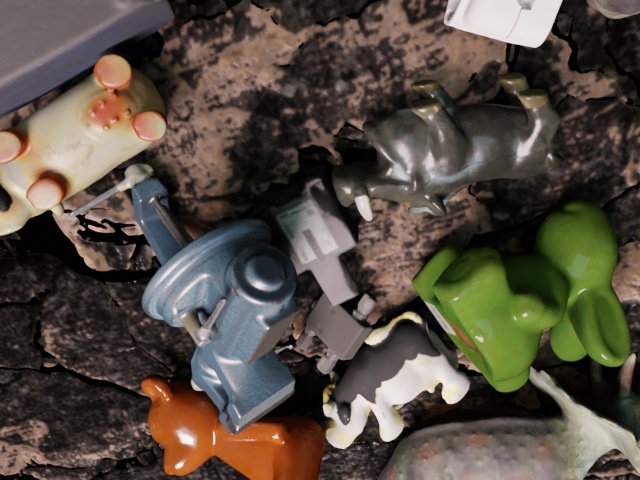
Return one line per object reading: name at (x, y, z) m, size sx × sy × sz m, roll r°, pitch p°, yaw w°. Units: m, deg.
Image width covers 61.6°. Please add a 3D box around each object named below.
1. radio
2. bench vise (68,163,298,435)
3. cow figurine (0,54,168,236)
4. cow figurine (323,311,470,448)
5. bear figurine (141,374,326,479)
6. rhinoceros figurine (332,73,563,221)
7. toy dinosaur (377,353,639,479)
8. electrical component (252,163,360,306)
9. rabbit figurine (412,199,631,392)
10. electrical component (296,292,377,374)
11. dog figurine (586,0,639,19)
radio at (-0.217, -0.138, 0.374) m, size 0.230 × 0.131 × 0.073 m, roll -33°, pitch 109°, yaw -5°
bench vise at (-0.103, 0.038, 0.473) m, size 0.241 × 0.129 × 0.223 m, roll 51°, pitch 154°, yaw 16°
cow figurine at (-0.218, -0.074, 0.452) m, size 0.195 × 0.127 × 0.085 m, roll -35°, pitch 108°, yaw 1°
cow figurine at (0.055, 0.145, 0.544) m, size 0.167 × 0.068 × 0.098 m, roll -36°, pitch 107°, yaw 17°
bear figurine at (-0.096, 0.215, 0.538) m, size 0.196 × 0.132 × 0.120 m, roll 12°, pitch 139°, yaw 3°
rhinoceros figurine at (0.103, -0.074, 0.453) m, size 0.190 × 0.073 × 0.111 m, roll -11°, pitch 122°, yaw 6°
toy dinosaur at (0.165, 0.233, 0.557) m, size 0.405 × 0.131 × 0.192 m, roll -19°, pitch 93°, yaw 19°
electrical component at (-0.001, -0.002, 0.497) m, size 0.075 × 0.048 × 0.119 m, roll -29°, pitch 109°, yaw 15°
rabbit figurine at (0.194, 0.041, 0.462) m, size 0.170 × 0.121 × 0.159 m, roll -37°, pitch 86°, yaw -4°
electrical component at (0.016, 0.082, 0.529) m, size 0.063 × 0.021 × 0.094 m, roll 43°, pitch 109°, yaw 32°
dog figurine at (0.239, -0.269, 0.354) m, size 0.190 × 0.121 × 0.172 m, roll -33°, pitch 72°, yaw 34°
